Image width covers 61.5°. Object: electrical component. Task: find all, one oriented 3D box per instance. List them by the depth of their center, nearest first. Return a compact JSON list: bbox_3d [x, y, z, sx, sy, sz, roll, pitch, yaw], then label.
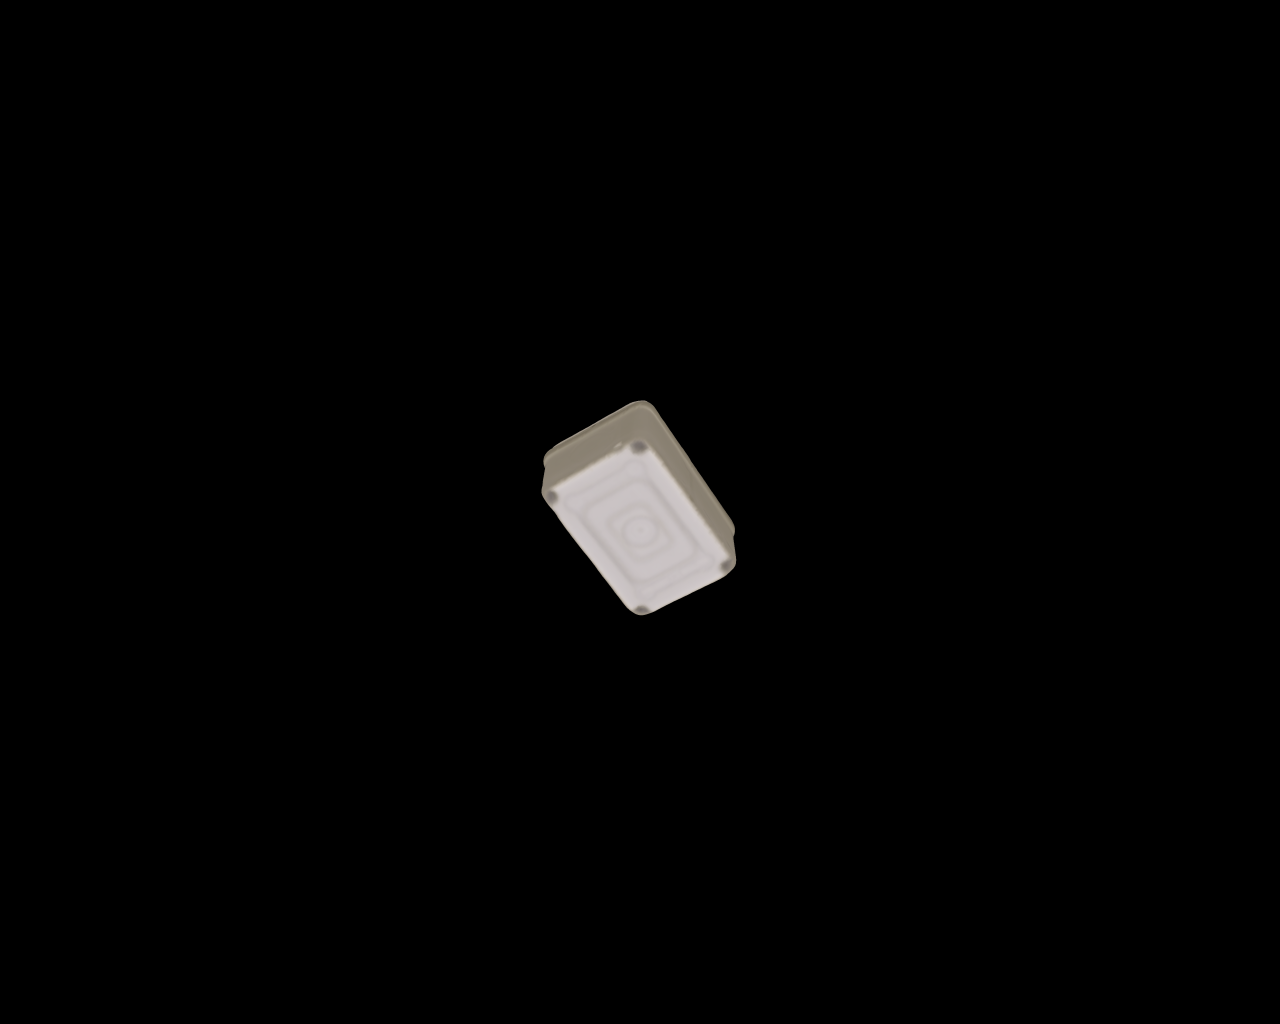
[{"bbox_3d":[0.001,-0.003,0.650,0.078,0.113,0.057,-28,28,16],"label":"electrical component"}]
